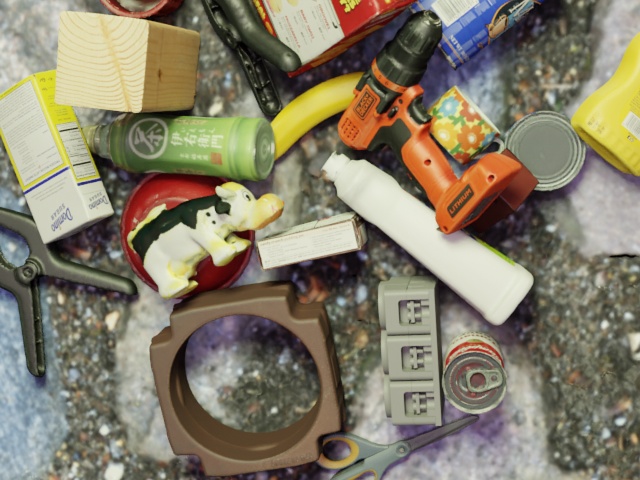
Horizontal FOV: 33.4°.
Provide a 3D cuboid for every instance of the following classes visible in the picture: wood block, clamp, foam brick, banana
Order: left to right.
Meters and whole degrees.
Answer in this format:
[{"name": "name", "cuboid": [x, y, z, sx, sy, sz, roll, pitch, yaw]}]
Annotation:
[{"name": "clamp", "cuboid": [-0.340, 0.047, 1.254, 0.210, 0.036, 0.164, 43, 95, 1]}, {"name": "wood block", "cuboid": [-0.195, -0.184, 1.117, 0.090, 0.206, 0.091, 7, 98, 6]}, {"name": "clamp", "cuboid": [-0.077, -0.223, 1.149, 0.039, 0.120, 0.171, -33, 91, -28]}, {"name": "banana", "cuboid": [0.014, -0.142, 1.180, 0.198, 0.037, 0.069, -17, 96, 10]}, {"name": "foam brick", "cuboid": [0.185, -0.051, 1.142, 0.053, 0.078, 0.051, 45, 62, -1]}]

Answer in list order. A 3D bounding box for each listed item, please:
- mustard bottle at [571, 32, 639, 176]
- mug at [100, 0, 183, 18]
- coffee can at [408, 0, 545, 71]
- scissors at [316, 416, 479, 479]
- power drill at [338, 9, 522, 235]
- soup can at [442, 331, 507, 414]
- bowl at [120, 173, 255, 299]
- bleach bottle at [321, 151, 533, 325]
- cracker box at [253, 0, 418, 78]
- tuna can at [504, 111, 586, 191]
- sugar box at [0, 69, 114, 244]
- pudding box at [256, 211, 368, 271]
[{"name": "mustard bottle", "cuboid": [0.352, -0.168, 1.108, 0.096, 0.058, 0.191, 37, 91, -17]}, {"name": "mug", "cuboid": [-0.181, -0.292, 1.162, 0.117, 0.081, 0.093, -30, 93, 11]}, {"name": "coffee can", "cuboid": [0.166, -0.260, 1.108, 0.140, 0.102, 0.103, -37, 92, 11]}, {"name": "scissors", "cuboid": [0.077, 0.231, 1.235, 0.202, 0.016, 0.096, -40, 91, 11]}, {"name": "power drill", "cuboid": [0.115, -0.114, 1.080, 0.188, 0.057, 0.185, 51, 139, 16]}, {"name": "soup can", "cuboid": [0.168, 0.143, 1.166, 0.068, 0.102, 0.068, 1, 98, 8]}, {"name": "bowl", "cuboid": [-0.158, -0.006, 1.214, 0.162, 0.055, 0.162, 1, 98, 8]}, {"name": "bleach bottle", "cuboid": [0.108, -0.011, 1.152, 0.251, 0.102, 0.068, 37, 96, 1]}, {"name": "cracker box", "cuboid": [0.001, -0.276, 1.079, 0.072, 0.214, 0.164, -27, 94, -27]}, {"name": "tuna can", "cuboid": [0.242, -0.097, 1.156, 0.086, 0.033, 0.086, 1, 98, 8]}, {"name": "sugar box", "cuboid": [-0.303, -0.093, 1.204, 0.094, 0.048, 0.176, -21, 92, 39]}, {"name": "pudding box", "cuboid": [-0.008, 0.001, 1.176, 0.113, 0.090, 0.039, -15, 95, 9]}]
